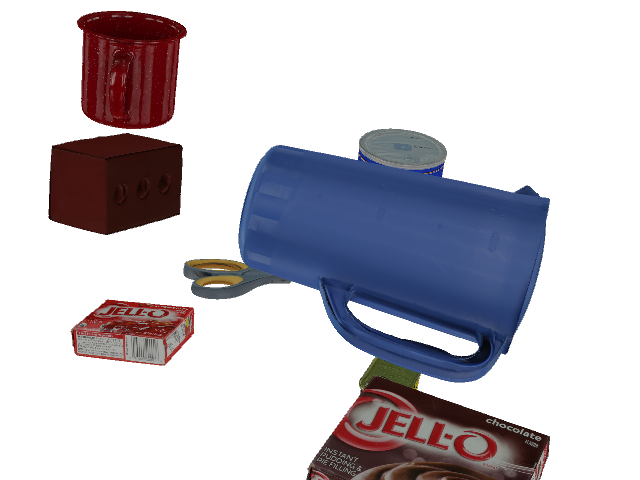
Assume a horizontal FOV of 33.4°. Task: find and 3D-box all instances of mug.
[{"bbox_3d":[-0.165,-0.143,0.919,0.093,0.081,0.117,5,26,-6],"label":"mug"}]

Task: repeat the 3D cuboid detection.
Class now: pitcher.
[{"bbox_3d":[0.057,0.009,0.882,0.243,0.145,0.149,15,17,9],"label":"pitcher"}]

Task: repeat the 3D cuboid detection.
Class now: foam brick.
[{"bbox_3d":[-0.139,-0.040,0.727,0.051,0.053,0.078,15,20,30],"label":"foam brick"}]

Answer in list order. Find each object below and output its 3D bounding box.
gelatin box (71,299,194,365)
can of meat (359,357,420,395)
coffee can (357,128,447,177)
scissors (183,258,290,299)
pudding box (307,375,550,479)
[{"bbox_3d":[-0.167,0.081,0.957,0.089,0.030,0.073,5,18,14],"label":"gelatin box"},{"bbox_3d":[0.076,0.187,1.213,0.057,0.084,0.102,15,24,15],"label":"can of meat"},{"bbox_3d":[0.089,-0.049,1.267,0.103,0.140,0.103,5,28,-3],"label":"coffee can"},{"bbox_3d":[-0.051,0.044,1.138,0.202,0.016,0.096,5,21,6],"label":"scissors"},{"bbox_3d":[0.061,0.129,0.596,0.114,0.039,0.089,19,35,19],"label":"pudding box"}]
